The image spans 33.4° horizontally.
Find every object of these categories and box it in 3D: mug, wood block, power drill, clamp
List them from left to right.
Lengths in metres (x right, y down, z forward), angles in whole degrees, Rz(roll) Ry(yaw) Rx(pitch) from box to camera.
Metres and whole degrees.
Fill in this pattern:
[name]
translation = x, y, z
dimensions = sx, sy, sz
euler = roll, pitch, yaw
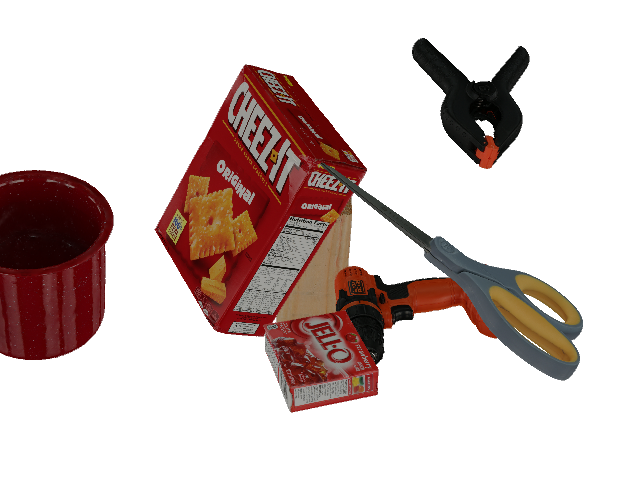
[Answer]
[mug]
translation = -0.178, 0.024, 0.635
dimensions = 0.093, 0.081, 0.117
euler = 28, 45, 21
[wood block]
translation = -0.010, 0.043, 1.388
dimensions = 0.090, 0.206, 0.091
euler = 3, 23, -1
[power drill]
translation = 0.110, 0.080, 1.204
dimensions = 0.187, 0.057, 0.184
euler = -2, 27, -3
[clamp]
translation = 0.145, -0.142, 1.049
dimensions = 0.120, 0.171, 0.039
euler = 6, -44, 5

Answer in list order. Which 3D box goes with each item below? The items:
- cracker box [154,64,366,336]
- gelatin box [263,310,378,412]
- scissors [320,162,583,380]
[cracker box]
translation = -0.067, -0.038, 1.050
dimensions = 0.071, 0.214, 0.164
euler = 7, 35, -40
[gelatin box]
translation = -0.001, 0.095, 0.863
dimensions = 0.073, 0.030, 0.089
euler = -9, 32, -13
[scissors]
translation = 0.093, 0.011, 0.684
dimensions = 0.202, 0.016, 0.096
euler = 45, 31, 22
